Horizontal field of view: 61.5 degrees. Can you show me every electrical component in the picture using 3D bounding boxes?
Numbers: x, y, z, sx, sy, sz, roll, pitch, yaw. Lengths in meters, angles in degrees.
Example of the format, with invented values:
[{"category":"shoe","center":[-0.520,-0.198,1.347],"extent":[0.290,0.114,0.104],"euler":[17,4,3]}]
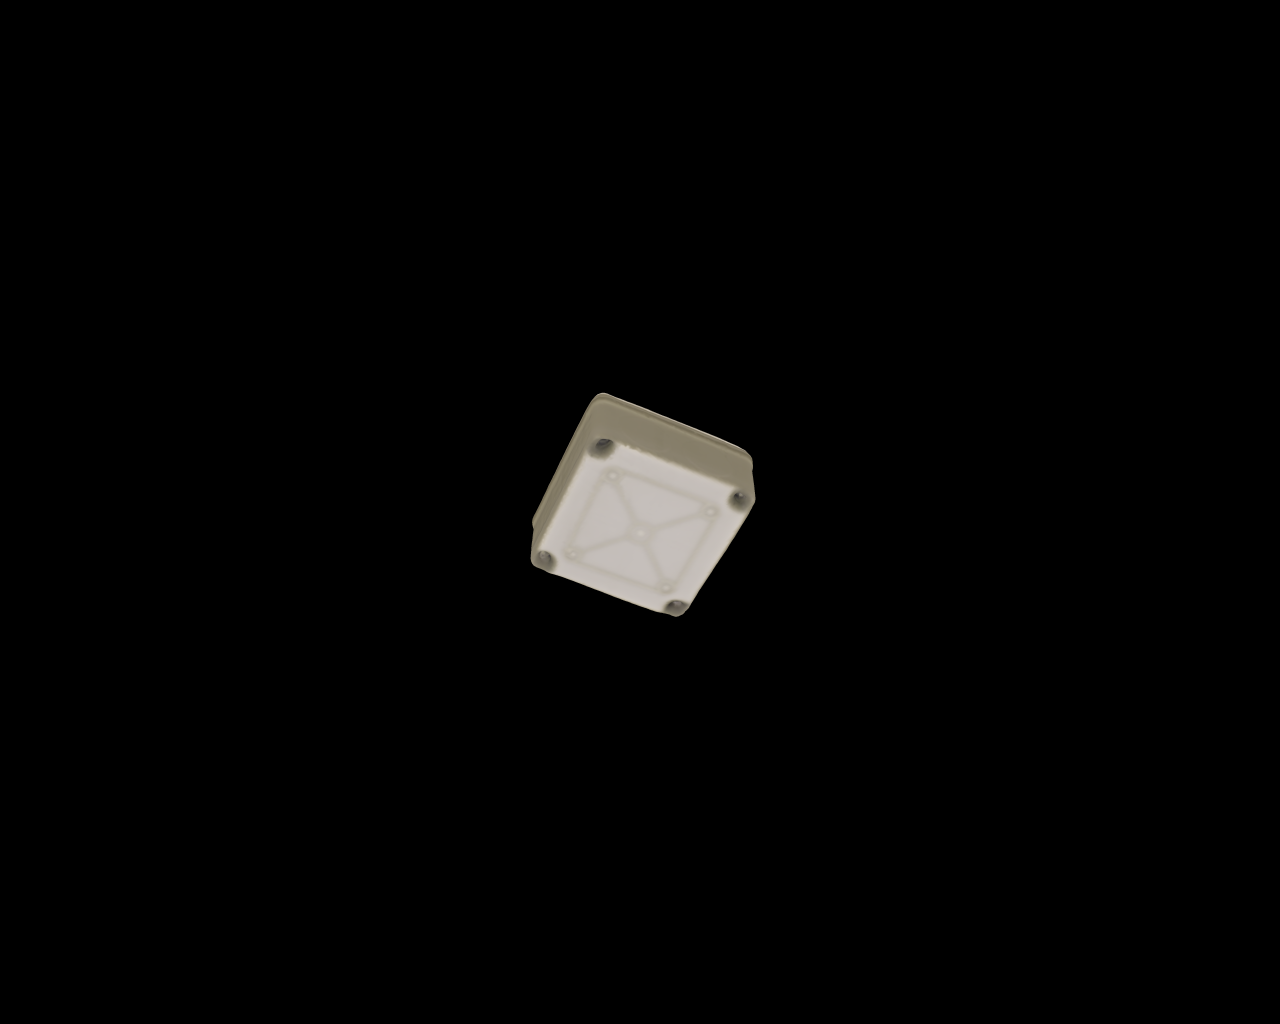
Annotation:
[{"category":"electrical component","center":[0.001,-0.003,0.650],"extent":[0.109,0.108,0.056],"euler":[21,32,-14]}]
